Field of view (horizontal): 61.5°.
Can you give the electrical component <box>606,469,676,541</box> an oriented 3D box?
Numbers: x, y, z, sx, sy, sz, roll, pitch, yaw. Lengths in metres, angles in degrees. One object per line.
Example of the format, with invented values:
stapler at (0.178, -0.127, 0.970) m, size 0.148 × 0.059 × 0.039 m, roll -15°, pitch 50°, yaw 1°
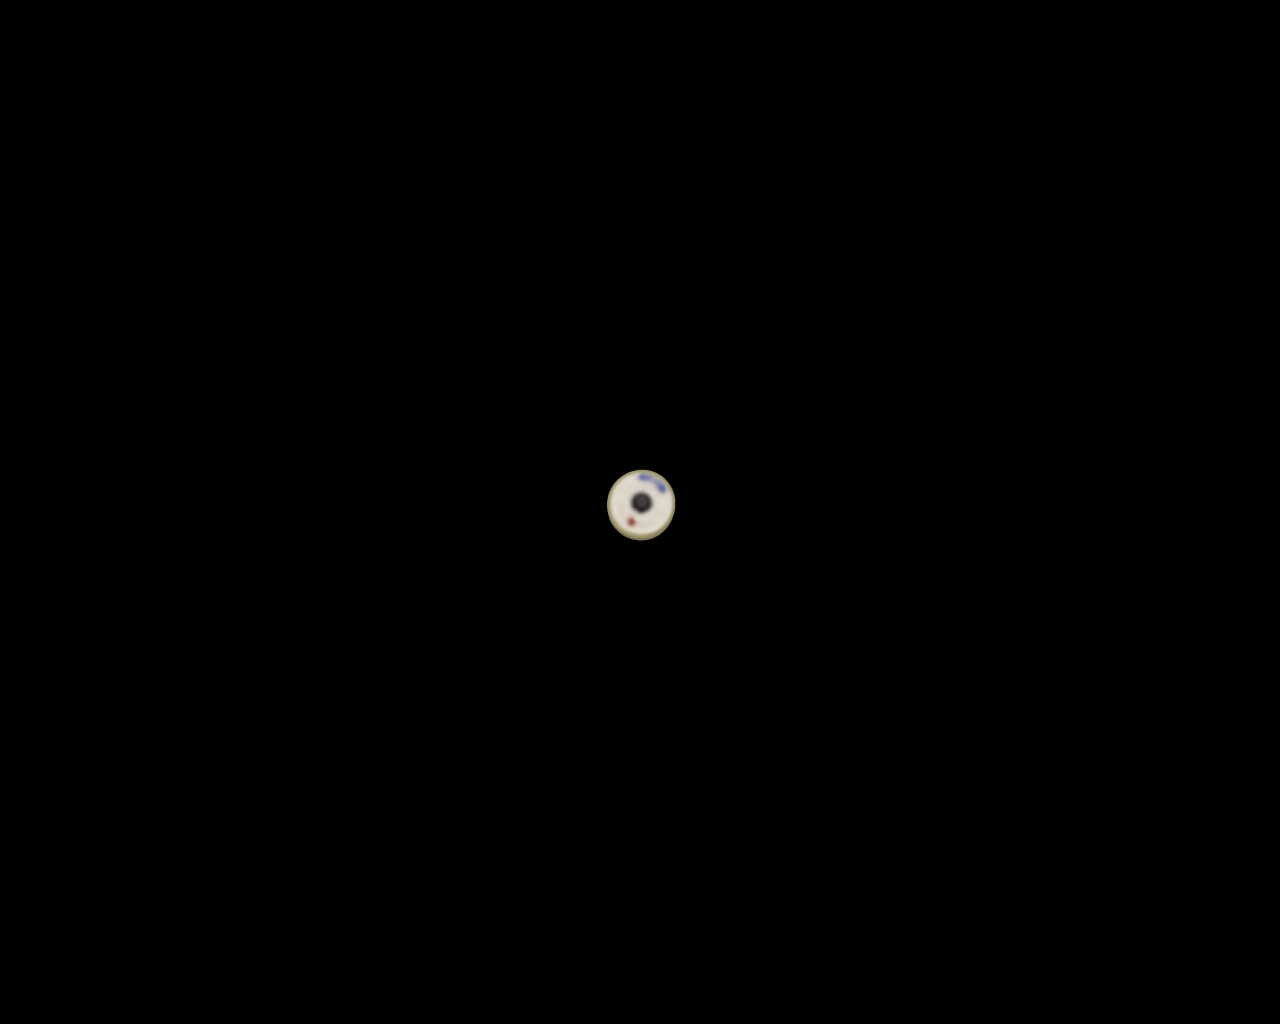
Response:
electrical component at (0.001, -0.003, 0.650) m, size 0.040 × 0.040 × 0.078 m, roll 0°, pitch -4°, yaw 0°
